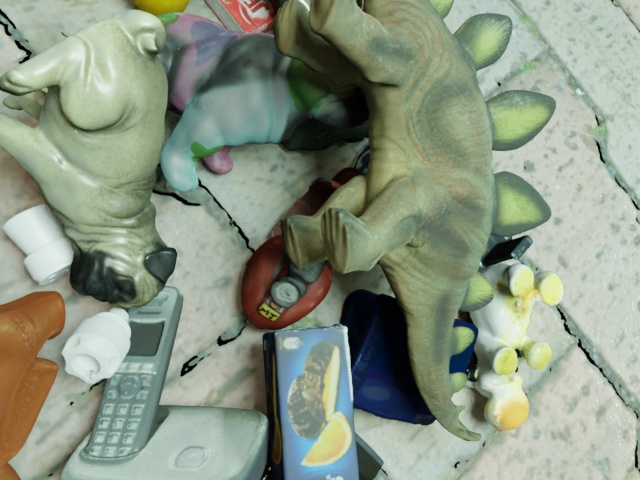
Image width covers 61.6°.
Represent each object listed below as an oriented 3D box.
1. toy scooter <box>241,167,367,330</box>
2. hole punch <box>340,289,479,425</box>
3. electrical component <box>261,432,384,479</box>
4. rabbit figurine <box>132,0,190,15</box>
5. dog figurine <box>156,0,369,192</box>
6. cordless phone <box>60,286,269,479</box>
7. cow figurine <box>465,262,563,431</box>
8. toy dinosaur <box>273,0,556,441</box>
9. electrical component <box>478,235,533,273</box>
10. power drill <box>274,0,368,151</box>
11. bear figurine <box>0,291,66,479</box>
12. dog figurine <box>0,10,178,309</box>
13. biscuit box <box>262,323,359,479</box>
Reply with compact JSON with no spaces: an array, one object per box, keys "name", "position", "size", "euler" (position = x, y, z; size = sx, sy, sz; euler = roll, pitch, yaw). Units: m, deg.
[{"name":"toy scooter","position":[-0.001,-0.001,0.482],"size":[0.075,0.135,0.184],"euler":[37,71,-10]},{"name":"hole punch","position":[0.076,0.112,0.510],"size":[0.142,0.092,0.115],"euler":[20,76,-18]},{"name":"electrical component","position":[-0.009,0.226,0.471],"size":[0.115,0.058,0.134],"euler":[45,69,-7]},{"name":"rabbit figurine","position":[-0.156,-0.299,0.502],"size":[0.122,0.162,0.173],"euler":[-18,102,-33]},{"name":"dog figurine","position":[-0.055,-0.151,0.452],"size":[0.219,0.108,0.191],"euler":[-33,91,22]},{"name":"cordless phone","position":[-0.110,0.124,0.434],"size":[0.147,0.088,0.184],"euler":[-3,61,14]},{"name":"cow figurine","position":[0.181,0.102,0.553],"size":[0.068,0.098,0.167],"euler":[8,95,-22]},{"name":"toy dinosaur","position":[0.077,-0.030,0.395],"size":[0.198,0.105,0.470],"euler":[-11,112,-23]},{"name":"electrical component","position":[0.152,0.006,0.540],"size":[0.075,0.119,0.047],"euler":[-42,94,-19]},{"name":"power drill","position":[0.033,-0.206,0.558],"size":[0.232,0.086,0.207],"euler":[-29,110,-17]},{"name":"bear figurine","position":[-0.251,0.143,0.392],"size":[0.120,0.132,0.195],"euler":[-3,97,-18]},{"name":"dog figurine","position":[-0.145,-0.050,0.408],"size":[0.190,0.172,0.121],"euler":[56,30,-22]},{"name":"biscuit box","position":[-0.006,0.170,0.420],"size":[0.059,0.063,0.202],"euler":[-2,79,-17]}]
